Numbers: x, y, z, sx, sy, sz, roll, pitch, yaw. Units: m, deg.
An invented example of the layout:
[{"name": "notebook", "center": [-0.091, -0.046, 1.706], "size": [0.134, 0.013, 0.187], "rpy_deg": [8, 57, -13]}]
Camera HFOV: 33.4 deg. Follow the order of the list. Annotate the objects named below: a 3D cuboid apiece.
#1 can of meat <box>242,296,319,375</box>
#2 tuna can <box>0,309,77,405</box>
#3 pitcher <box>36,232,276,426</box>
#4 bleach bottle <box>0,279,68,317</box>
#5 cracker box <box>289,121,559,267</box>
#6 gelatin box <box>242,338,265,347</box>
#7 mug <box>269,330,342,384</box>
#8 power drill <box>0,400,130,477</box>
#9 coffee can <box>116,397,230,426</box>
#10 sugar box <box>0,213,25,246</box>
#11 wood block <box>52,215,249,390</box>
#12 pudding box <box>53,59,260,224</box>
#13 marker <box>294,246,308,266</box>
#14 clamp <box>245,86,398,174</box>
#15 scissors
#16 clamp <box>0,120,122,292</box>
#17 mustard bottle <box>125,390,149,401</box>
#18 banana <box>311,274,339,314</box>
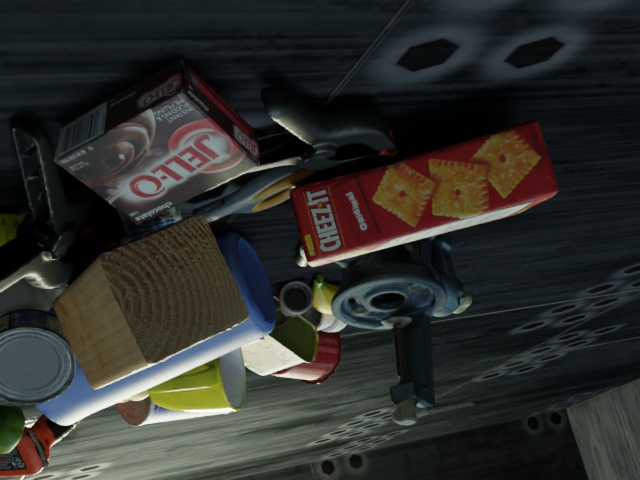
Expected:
[{"name": "can of meat", "center": [-0.066, 0.122, 1.337], "size": [0.084, 0.057, 0.102], "rpy_deg": [-23, 132, 36]}, {"name": "tuna can", "center": [-0.264, 0.105, 0.965], "size": [0.086, 0.034, 0.086], "rpy_deg": [-5, 121, -9]}, {"name": "pitcher", "center": [-0.169, 0.083, 1.070], "size": [0.243, 0.149, 0.145], "rpy_deg": [-21, 125, 10]}, {"name": "bleach bottle", "center": [-0.357, 0.081, 0.999], "size": [0.250, 0.068, 0.102], "rpy_deg": [-16, 159, -4]}, {"name": "cracker box", "center": [0.084, -0.037, 0.941], "size": [0.213, 0.072, 0.164], "rpy_deg": [-15, 177, 0]}, {"name": "gelatin box", "center": [-0.115, 0.090, 1.211], "size": [0.089, 0.073, 0.030], "rpy_deg": [-19, 164, 11]}, {"name": "mug", "center": [-0.040, 0.141, 1.435], "size": [0.117, 0.093, 0.081], "rpy_deg": [18, -178, 40]}, {"name": "power drill", "center": [-0.339, 0.216, 1.311], "size": [0.185, 0.057, 0.187], "rpy_deg": [-13, -162, 34]}, {"name": "coffee can", "center": [-0.185, 0.184, 1.397], "size": [0.140, 0.103, 0.103], "rpy_deg": [-1, 158, -39]}, {"name": "sugar box", "center": [-0.327, 0.013, 0.838], "size": [0.175, 0.048, 0.094], "rpy_deg": [-3, 160, -37]}, {"name": "wood block", "center": [-0.145, 0.057, 0.876], "size": [0.090, 0.090, 0.206], "rpy_deg": [-24, 178, -27]}, {"name": "pudding box", "center": [-0.112, -0.065, 0.739], "size": [0.114, 0.039, 0.090], "rpy_deg": [-22, 139, 24]}, {"name": "marker", "center": [-0.007, 0.001, 1.114], "size": [0.020, 0.020, 0.121], "rpy_deg": [-10, 162, -16]}, {"name": "clamp", "center": [-0.004, -0.083, 0.822], "size": [0.171, 0.039, 0.120], "rpy_deg": [-9, 168, -31]}, {"name": "scissors", "center": [-0.089, -0.022, 0.915], "size": [0.201, 0.016, 0.096], "rpy_deg": [-27, 170, -2]}, {"name": "clamp", "center": [-0.216, 0.003, 0.811], "size": [0.164, 0.036, 0.210], "rpy_deg": [-56, 165, 0]}, {"name": "mustard bottle", "center": [-0.188, 0.143, 1.247], "size": [0.096, 0.058, 0.191], "rpy_deg": [-24, 180, 32]}, {"name": "banana", "center": [0.056, 0.069, 1.350], "size": [0.197, 0.037, 0.070], "rpy_deg": [0, 158, -40]}]
